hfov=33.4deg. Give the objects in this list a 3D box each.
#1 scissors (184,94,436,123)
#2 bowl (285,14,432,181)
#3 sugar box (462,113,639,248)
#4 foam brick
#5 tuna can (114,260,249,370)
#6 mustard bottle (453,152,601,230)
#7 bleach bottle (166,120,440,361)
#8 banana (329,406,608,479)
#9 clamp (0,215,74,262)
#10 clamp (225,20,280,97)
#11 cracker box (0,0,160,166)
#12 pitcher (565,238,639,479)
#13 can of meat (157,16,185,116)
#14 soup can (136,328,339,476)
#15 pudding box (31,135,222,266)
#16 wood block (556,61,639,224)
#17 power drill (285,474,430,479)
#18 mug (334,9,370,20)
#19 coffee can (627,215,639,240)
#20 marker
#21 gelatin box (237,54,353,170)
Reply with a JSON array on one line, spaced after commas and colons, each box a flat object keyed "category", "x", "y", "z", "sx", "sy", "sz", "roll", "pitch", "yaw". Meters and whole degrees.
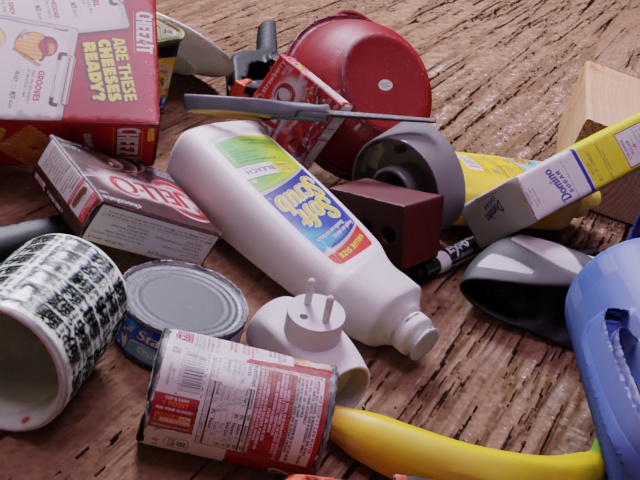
[{"category": "scissors", "x": -0.014, "y": -0.105, "z": 0.884, "sx": 0.201, "sy": 0.016, "sz": 0.096, "roll": 3, "pitch": 3, "yaw": -15}, {"category": "bowl", "x": 0.046, "y": -0.136, "z": 0.970, "sx": 0.161, "sy": 0.162, "sz": 0.055, "roll": 0, "pitch": -9, "yaw": -29}, {"category": "sugar box", "x": 0.212, "y": -0.055, "z": 0.892, "sx": 0.176, "sy": 0.093, "sz": 0.048, "roll": -23, "pitch": 85, "yaw": -25}, {"category": "foam brick", "x": 0.050, "y": -0.014, "z": 0.844, "sx": 0.078, "sy": 0.053, "sz": 0.051, "roll": 15, "pitch": 21, "yaw": 37}, {"category": "tuna can", "x": -0.091, "y": 0.050, "z": 0.691, "sx": 0.086, "sy": 0.034, "sz": 0.086, "roll": 14, "pitch": 29, "yaw": -8}, {"category": "mustard bottle", "x": 0.179, "y": -0.044, "z": 0.984, "sx": 0.191, "sy": 0.058, "sz": 0.096, "roll": 2, "pitch": 25, "yaw": -26}, {"category": "bleach bottle", "x": -0.005, "y": 0.001, "z": 0.800, "sx": 0.251, "sy": 0.068, "sz": 0.102, "roll": 40, "pitch": 33, "yaw": 30}, {"category": "banana", "x": 0.097, "y": 0.137, "z": 0.648, "sx": 0.197, "sy": 0.037, "sz": 0.070, "roll": 11, "pitch": 12, "yaw": -14}, {"category": "clamp", "x": -0.242, "y": 0.013, "z": 0.670, "sx": 0.164, "sy": 0.036, "sz": 0.210, "roll": 13, "pitch": 27, "yaw": -12}, {"category": "clamp", "x": -0.036, "y": -0.171, "z": 1.107, "sx": 0.120, "sy": 0.039, "sz": 0.171, "roll": 23, "pitch": 37, "yaw": 7}, {"category": "cracker box", "x": -0.232, "y": -0.140, "z": 0.809, "sx": 0.213, "sy": 0.072, "sz": 0.164, "roll": 0, "pitch": 63, "yaw": -13}, {"category": "pitcher", "x": 0.220, "y": 0.100, "z": 0.644, "sx": 0.145, "sy": 0.149, "sz": 0.243, "roll": -4, "pitch": 36, "yaw": 0}, {"category": "can of meat", "x": -0.173, "y": -0.147, "z": 0.938, "sx": 0.057, "sy": 0.084, "sz": 0.101, "roll": 31, "pitch": 31, "yaw": 23}, {"category": "soup can", "x": -0.047, "y": 0.093, "z": 0.606, "sx": 0.102, "sy": 0.069, "sz": 0.068, "roll": 14, "pitch": 29, "yaw": -6}, {"category": "pudding box", "x": -0.138, "y": -0.026, "z": 0.763, "sx": 0.113, "sy": 0.039, "sz": 0.090, "roll": 14, "pitch": 22, "yaw": -46}, {"category": "wood block", "x": 0.308, "y": -0.108, "z": 1.137, "sx": 0.091, "sy": 0.090, "sz": 0.206, "roll": 20, "pitch": 28, "yaw": 4}, {"category": "power drill", "x": 0.065, "y": 0.192, "z": 0.510, "sx": 0.184, "sy": 0.057, "sz": 0.187, "roll": 9, "pitch": 27, "yaw": -8}, {"category": "mug", "x": 0.017, "y": -0.177, "z": 1.060, "sx": 0.093, "sy": 0.082, "sz": 0.117, "roll": 24, "pitch": 54, "yaw": -35}, {"category": "coffee can", "x": 0.337, "y": -0.018, "z": 0.941, "sx": 0.102, "sy": 0.140, "sz": 0.103, "roll": 14, "pitch": 29, "yaw": -8}, {"category": "marker", "x": 0.111, "y": 0.013, "z": 0.886, "sx": 0.020, "sy": 0.020, "sz": 0.120, "roll": 34, "pitch": 33, "yaw": 27}, {"category": "gelatin box", "x": -0.027, "y": -0.103, "z": 0.925, "sx": 0.073, "sy": 0.089, "sz": 0.030, "roll": 41, "pitch": 18, "yaw": 14}]
